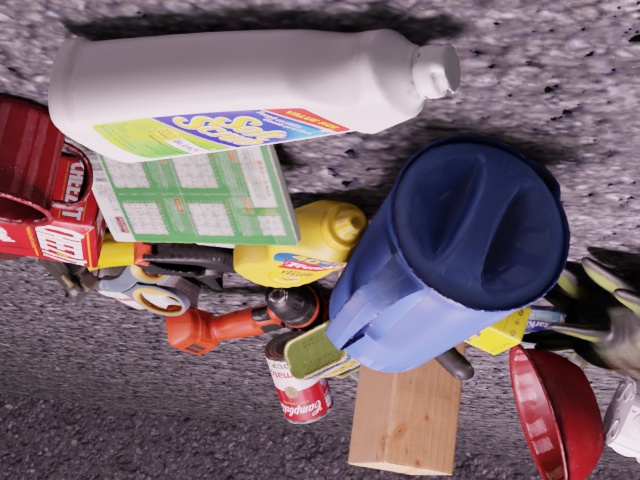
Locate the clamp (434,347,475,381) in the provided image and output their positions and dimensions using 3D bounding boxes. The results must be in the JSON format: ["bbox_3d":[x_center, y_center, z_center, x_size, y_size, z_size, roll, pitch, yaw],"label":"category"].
[{"bbox_3d":[0.099,0.083,1.137,0.171,0.120,0.039,13,135,-9],"label":"clamp"}]

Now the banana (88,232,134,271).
[{"bbox_3d":[-0.224,0.015,1.189,0.198,0.037,0.069,-5,159,40],"label":"banana"}]

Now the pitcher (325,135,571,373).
[{"bbox_3d":[0.077,0.031,0.840,0.149,0.145,0.243,11,157,-10],"label":"pitcher"}]

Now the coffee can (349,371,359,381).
[{"bbox_3d":[0.106,0.148,1.370,0.103,0.103,0.140,-3,161,35],"label":"coffee can"}]

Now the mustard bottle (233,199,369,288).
[{"bbox_3d":[-0.007,0.002,0.991,0.096,0.058,0.192,8,165,-23],"label":"mustard bottle"}]

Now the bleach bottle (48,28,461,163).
[{"bbox_3d":[-0.039,-0.096,0.662,0.251,0.068,0.102,-3,163,27],"label":"bleach bottle"}]

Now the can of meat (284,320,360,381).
[{"bbox_3d":[0.019,0.131,1.283,0.102,0.057,0.083,-31,161,35],"label":"can of meat"}]

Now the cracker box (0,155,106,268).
[{"bbox_3d":[-0.309,-0.035,0.994,0.213,0.072,0.164,10,165,-8],"label":"cracker box"}]

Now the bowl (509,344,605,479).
[{"bbox_3d":[0.240,0.174,1.064,0.055,0.162,0.162,-14,164,-3],"label":"bowl"}]

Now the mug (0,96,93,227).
[{"bbox_3d":[-0.238,-0.060,0.849,0.117,0.081,0.093,13,164,-16],"label":"mug"}]

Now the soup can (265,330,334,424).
[{"bbox_3d":[-0.027,0.176,1.373,0.069,0.068,0.102,0,120,28],"label":"soup can"}]

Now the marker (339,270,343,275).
[{"bbox_3d":[0.072,0.016,1.002,0.121,0.020,0.020,-25,150,24],"label":"marker"}]

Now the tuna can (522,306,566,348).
[{"bbox_3d":[0.261,0.104,1.263,0.086,0.034,0.086,8,164,2],"label":"tuna can"}]

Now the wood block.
[{"bbox_3d":[0.102,0.156,1.209,0.090,0.206,0.091,15,163,-24],"label":"wood block"}]

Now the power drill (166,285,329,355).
[{"bbox_3d":[-0.087,0.093,1.292,0.188,0.057,0.184,-9,164,14],"label":"power drill"}]

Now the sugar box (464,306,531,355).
[{"bbox_3d":[0.116,0.058,1.078,0.176,0.048,0.093,22,164,-1],"label":"sugar box"}]

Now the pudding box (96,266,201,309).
[{"bbox_3d":[-0.215,0.060,1.343,0.090,0.039,0.113,-1,165,21],"label":"pudding box"}]

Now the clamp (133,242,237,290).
[{"bbox_3d":[-0.104,0.021,1.105,0.165,0.036,0.209,-9,166,31],"label":"clamp"}]

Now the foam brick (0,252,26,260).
[{"bbox_3d":[-0.328,-0.012,1.121,0.052,0.051,0.078,20,160,-37],"label":"foam brick"}]

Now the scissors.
[{"bbox_3d":[-0.247,0.039,1.269,0.202,0.016,0.096,16,127,15],"label":"scissors"}]
